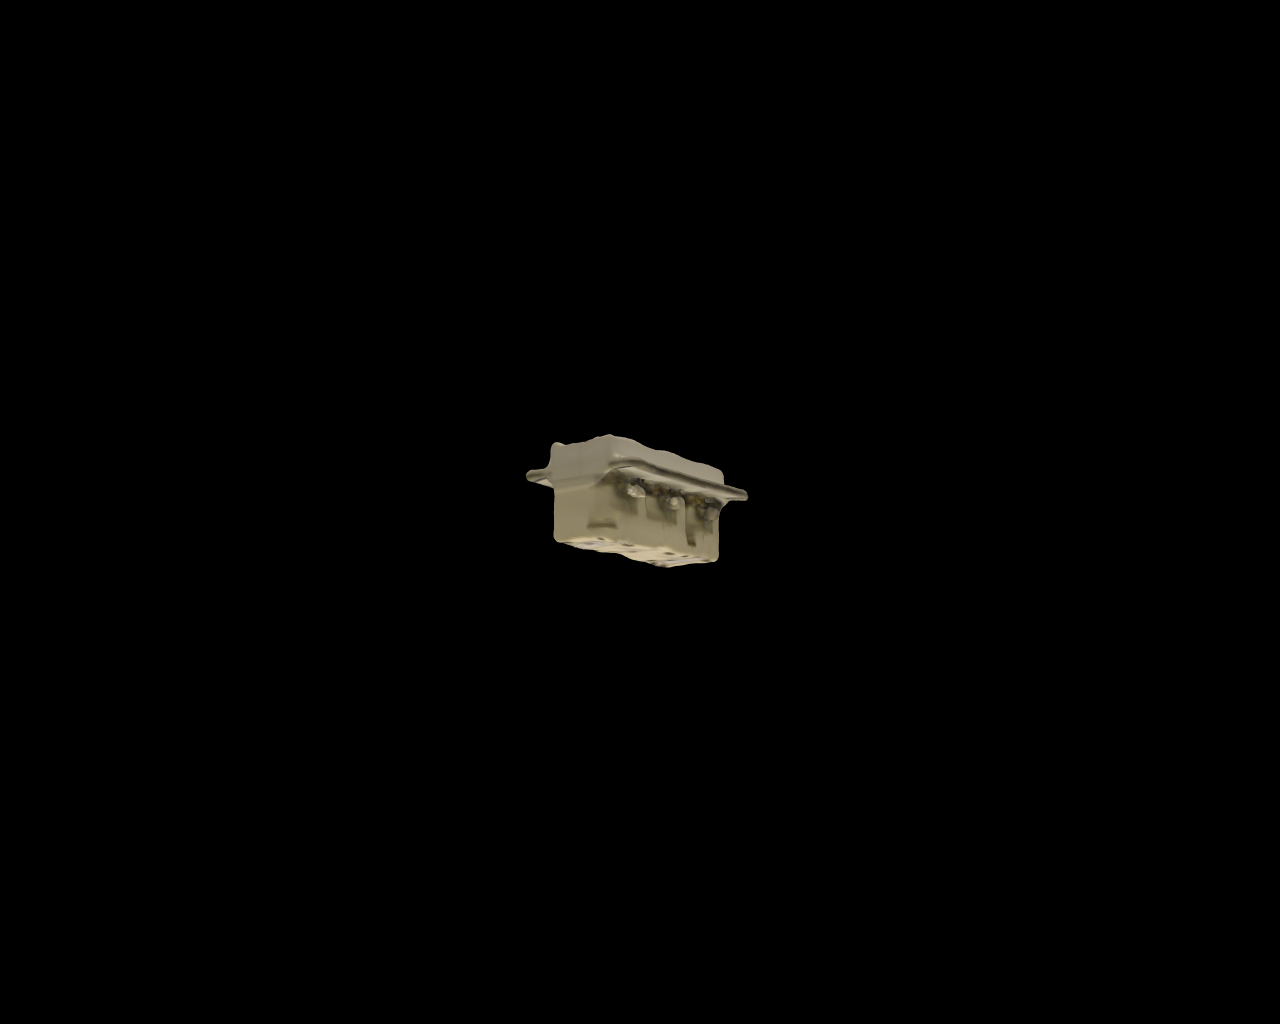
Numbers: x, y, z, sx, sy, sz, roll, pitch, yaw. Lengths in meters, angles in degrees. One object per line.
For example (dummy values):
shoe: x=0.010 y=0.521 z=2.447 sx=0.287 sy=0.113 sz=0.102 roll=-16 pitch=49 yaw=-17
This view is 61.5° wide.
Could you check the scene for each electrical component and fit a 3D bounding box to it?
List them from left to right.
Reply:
electrical component: x=0.001 y=-0.003 z=0.650 sx=0.078 sy=0.063 sz=0.121 roll=-8 pitch=-14 yaw=35
